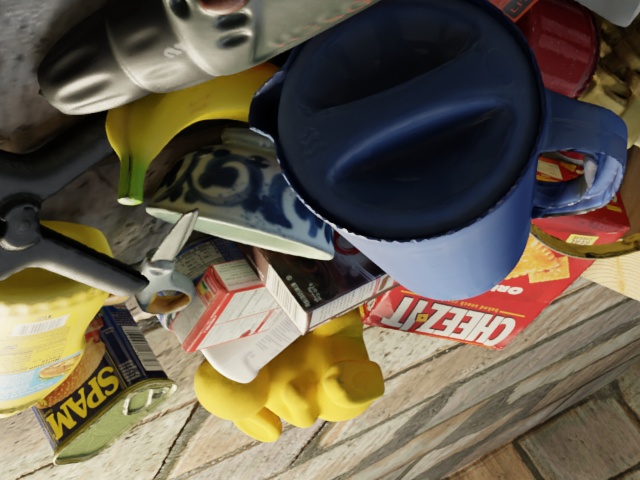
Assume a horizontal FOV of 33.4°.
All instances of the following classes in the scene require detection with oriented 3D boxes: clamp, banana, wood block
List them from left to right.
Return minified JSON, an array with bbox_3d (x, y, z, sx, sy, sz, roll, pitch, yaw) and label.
[{"bbox_3d":[-0.158,-0.006,0.567,0.171,0.039,0.120,-18,117,-29],"label":"clamp"},{"bbox_3d":[-0.055,-0.072,0.591,0.037,0.069,0.197,-2,-167,35],"label":"banana"},{"bbox_3d":[0.331,-0.052,1.040,0.091,0.090,0.206,102,12,-63],"label":"wood block"}]

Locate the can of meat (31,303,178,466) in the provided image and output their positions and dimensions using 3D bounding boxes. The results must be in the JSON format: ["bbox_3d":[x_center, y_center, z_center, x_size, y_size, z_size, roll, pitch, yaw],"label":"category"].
[{"bbox_3d":[-0.167,0.100,0.778,0.102,0.084,0.057,-40,159,17],"label":"can of meat"}]

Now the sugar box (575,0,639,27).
[{"bbox_3d":[0.224,-0.214,0.637,0.176,0.048,0.093,-51,168,-24],"label":"sugar box"}]

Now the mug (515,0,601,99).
[{"bbox_3d":[0.128,-0.140,0.694,0.081,0.093,0.117,3,118,-51],"label":"mug"}]

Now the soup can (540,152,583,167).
[{"bbox_3d":[0.232,-0.102,0.954,0.068,0.068,0.102,-31,161,-9],"label":"soup can"}]

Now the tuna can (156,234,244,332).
[{"bbox_3d":[-0.090,0.033,0.816,0.086,0.034,0.086,-29,159,-13],"label":"tuna can"}]

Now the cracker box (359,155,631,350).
[{"bbox_3d":[0.152,0.012,0.987,0.164,0.072,0.214,13,138,-22],"label":"cracker box"}]

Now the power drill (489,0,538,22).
[{"bbox_3d":[0.077,-0.177,0.564,0.185,0.057,0.187,-41,156,29],"label":"power drill"}]

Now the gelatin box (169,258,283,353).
[{"bbox_3d":[-0.058,0.043,0.793,0.089,0.030,0.073,-12,149,-45],"label":"gelatin box"}]

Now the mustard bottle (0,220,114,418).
[{"bbox_3d":[-0.197,0.064,0.686,0.096,0.058,0.192,-11,151,-32],"label":"mustard bottle"}]

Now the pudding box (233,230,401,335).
[{"bbox_3d":[-0.005,0.001,0.760,0.089,0.113,0.039,-26,155,-23],"label":"pudding box"}]

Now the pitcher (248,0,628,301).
[{"bbox_3d":[0.075,-0.036,0.614,0.145,0.149,0.242,-40,162,1],"label":"pitcher"}]

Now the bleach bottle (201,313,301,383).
[{"bbox_3d":[0.009,0.018,0.898,0.251,0.068,0.102,-37,163,1],"label":"bleach bottle"}]

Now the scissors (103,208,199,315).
[{"bbox_3d":[-0.121,0.017,0.679,0.096,0.016,0.202,-2,161,-5],"label":"scissors"}]
